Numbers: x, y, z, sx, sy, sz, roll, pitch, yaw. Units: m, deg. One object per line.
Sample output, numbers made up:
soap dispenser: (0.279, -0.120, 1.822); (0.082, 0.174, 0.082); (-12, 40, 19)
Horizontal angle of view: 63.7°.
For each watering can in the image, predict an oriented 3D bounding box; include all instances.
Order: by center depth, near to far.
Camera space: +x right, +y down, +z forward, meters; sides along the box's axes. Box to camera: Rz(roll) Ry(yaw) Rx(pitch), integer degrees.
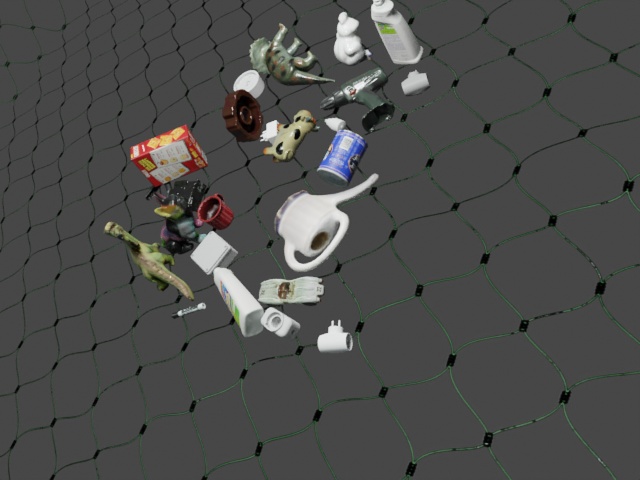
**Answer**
watering can: (0.004, -0.073, 1.459); (0.227, 0.102, 0.349); (32, 83, 38)

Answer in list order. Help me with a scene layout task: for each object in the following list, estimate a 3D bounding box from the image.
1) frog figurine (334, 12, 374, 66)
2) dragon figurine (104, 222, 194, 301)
frog figurine: (0.090, -0.659, 1.701); (0.122, 0.157, 0.140); (-28, 55, 16)
dragon figurine: (-0.565, 0.049, 1.632); (0.414, 0.238, 0.123); (27, 76, 39)
